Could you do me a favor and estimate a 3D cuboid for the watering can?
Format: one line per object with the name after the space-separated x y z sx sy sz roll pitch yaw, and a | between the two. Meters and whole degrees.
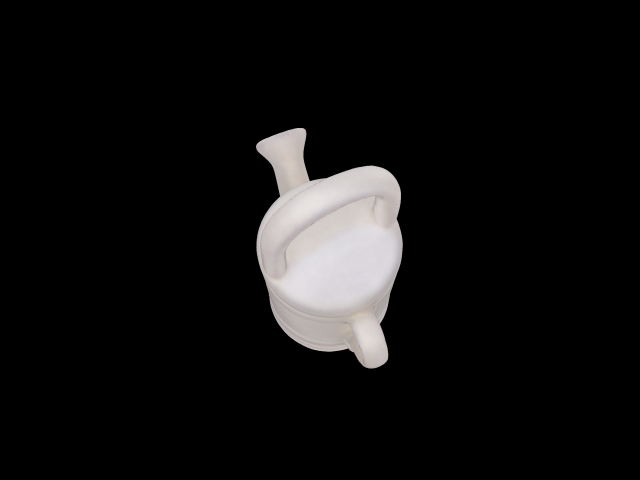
0.002 0.002 0.400 0.172 0.194 0.101 42 73 16 | watering can
